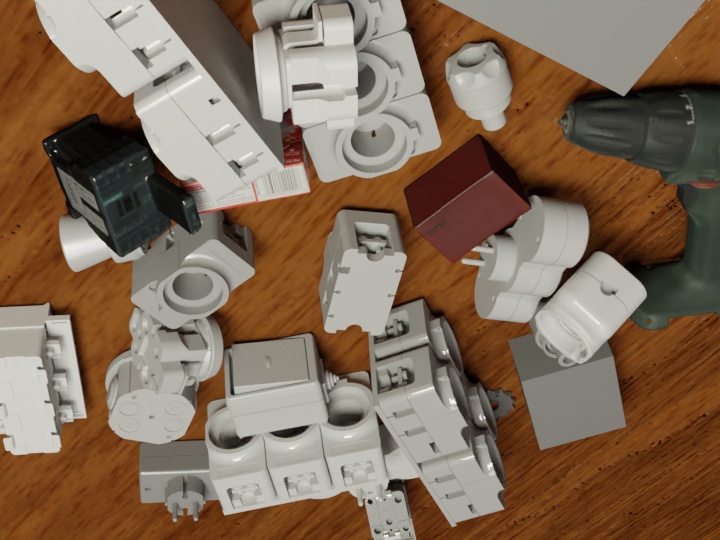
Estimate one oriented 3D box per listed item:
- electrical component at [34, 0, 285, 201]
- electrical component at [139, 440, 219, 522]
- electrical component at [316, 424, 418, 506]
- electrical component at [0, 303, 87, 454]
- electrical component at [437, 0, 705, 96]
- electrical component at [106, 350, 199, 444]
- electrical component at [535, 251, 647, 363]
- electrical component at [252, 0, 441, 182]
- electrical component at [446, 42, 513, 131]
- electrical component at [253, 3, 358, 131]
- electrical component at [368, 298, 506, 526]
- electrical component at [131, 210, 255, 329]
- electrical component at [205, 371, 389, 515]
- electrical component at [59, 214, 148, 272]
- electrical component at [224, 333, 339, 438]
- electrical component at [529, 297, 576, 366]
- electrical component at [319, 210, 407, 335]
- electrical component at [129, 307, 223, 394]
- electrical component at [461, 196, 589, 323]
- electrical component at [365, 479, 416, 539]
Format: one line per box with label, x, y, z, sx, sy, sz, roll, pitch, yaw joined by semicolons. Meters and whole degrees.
electrical component;-0.125;-0.142;0.673;0.060;0.105;0.186;-27;131;15
electrical component;-0.163;0.202;1.001;0.083;0.075;0.047;-1;132;-9
electrical component;0.006;0.191;1.021;0.138;0.073;0.052;-13;133;3
electrical component;-0.275;0.093;0.891;0.079;0.063;0.121;-2;132;-7
electrical component;0.125;-0.203;0.690;0.186;0.060;0.105;20;126;-26
electrical component;-0.179;0.108;0.929;0.080;0.051;0.080;-5;133;-5
electrical component;0.182;0.034;0.867;0.059;0.054;0.095;-44;170;-17
electrical component;-0.008;-0.139;0.725;0.089;0.061;0.150;-17;133;6
electrical component;0.088;-0.127;0.765;0.043;0.043;0.062;-20;133;9
electrical component;-0.034;-0.121;0.654;0.057;0.058;0.078;-7;133;-7
electrical component;0.072;0.125;0.944;0.060;0.105;0.186;-19;131;14
electrical component;-0.130;-0.001;0.835;0.089;0.055;0.050;-34;129;20
electrical component;-0.057;0.151;0.962;0.150;0.089;0.061;-11;133;0
electrical component;-0.192;-0.025;0.809;0.055;0.045;0.045;-12;133;1
electrical component;-0.067;0.096;0.930;0.096;0.061;0.061;-11;133;0
electrical component;0.173;0.056;0.934;0.043;0.062;0.043;-5;133;-5
electrical component;0.000;0.000;0.858;0.050;0.055;0.089;4;131;-13
electrical component;-0.149;0.064;0.883;0.057;0.078;0.058;-2;135;-34
electrical component;0.119;-0.008;0.857;0.074;0.052;0.138;7;146;-15
electrical component;0.028;0.235;1.063;0.042;0.064;0.081;-13;91;1
